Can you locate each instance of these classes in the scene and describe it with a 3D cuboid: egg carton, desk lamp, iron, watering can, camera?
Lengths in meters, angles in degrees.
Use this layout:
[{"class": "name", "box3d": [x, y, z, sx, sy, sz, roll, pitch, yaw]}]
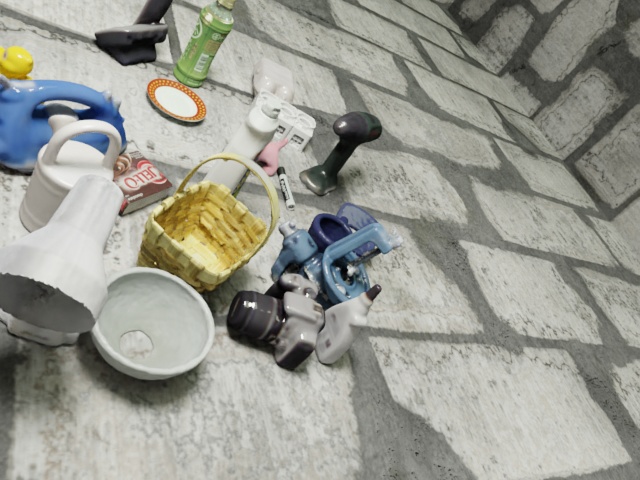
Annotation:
[{"class": "egg carton", "box3d": [-0.119, -0.393, 1.439, 0.107, 0.069, 0.150, 20, 40, -27]}, {"class": "desk lamp", "box3d": [-0.304, 0.035, 0.670, 0.118, 0.213, 0.203, 26, 37, -19]}, {"class": "iron", "box3d": [-0.398, -0.195, 0.897, 0.259, 0.141, 0.118, -13, 60, -49]}, {"class": "watering can", "box3d": [-0.345, -0.098, 0.795, 0.172, 0.193, 0.101, 47, 35, 10]}, {"class": "camera", "box3d": [-0.068, 0.110, 0.907, 0.137, 0.100, 0.143, 23, 38, -24]}]

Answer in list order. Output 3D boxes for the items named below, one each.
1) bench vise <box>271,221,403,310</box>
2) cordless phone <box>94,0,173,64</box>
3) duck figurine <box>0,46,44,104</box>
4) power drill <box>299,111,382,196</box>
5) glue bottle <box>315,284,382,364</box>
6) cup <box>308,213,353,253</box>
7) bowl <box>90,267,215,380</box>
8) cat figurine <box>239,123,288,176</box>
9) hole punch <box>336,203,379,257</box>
[{"class": "bench vise", "box3d": [0.025, 0.033, 0.974, 0.208, 0.219, 0.121, 30, 36, -14]}, {"class": "cordless phone", "box3d": [-0.370, -0.467, 1.185, 0.094, 0.184, 0.148, 41, 35, 1]}, {"class": "duck figurine", "box3d": [-0.496, -0.273, 0.941, 0.105, 0.086, 0.077, 34, 35, -8]}, {"class": "power drill", "box3d": [0.047, -0.199, 1.260, 0.075, 0.208, 0.230, 45, 35, 7]}, {"class": "glue bottle", "box3d": [0.047, 0.127, 0.932, 0.037, 0.173, 0.078, 12, 43, -34]}, {"class": "cup", "box3d": [0.010, 0.004, 1.102, 0.092, 0.094, 0.118, 40, 35, -1]}, {"class": "bowl", "box3d": [-0.231, 0.122, 0.764, 0.168, 0.074, 0.167, 25, 37, -21]}, {"class": "cat figurine", "box3d": [-0.125, -0.204, 1.184, 0.128, 0.117, 0.067, 10, 45, -36]}, {"class": "hole punch", "box3d": [0.065, -0.005, 1.166, 0.109, 0.091, 0.101, 34, 35, -9]}]
